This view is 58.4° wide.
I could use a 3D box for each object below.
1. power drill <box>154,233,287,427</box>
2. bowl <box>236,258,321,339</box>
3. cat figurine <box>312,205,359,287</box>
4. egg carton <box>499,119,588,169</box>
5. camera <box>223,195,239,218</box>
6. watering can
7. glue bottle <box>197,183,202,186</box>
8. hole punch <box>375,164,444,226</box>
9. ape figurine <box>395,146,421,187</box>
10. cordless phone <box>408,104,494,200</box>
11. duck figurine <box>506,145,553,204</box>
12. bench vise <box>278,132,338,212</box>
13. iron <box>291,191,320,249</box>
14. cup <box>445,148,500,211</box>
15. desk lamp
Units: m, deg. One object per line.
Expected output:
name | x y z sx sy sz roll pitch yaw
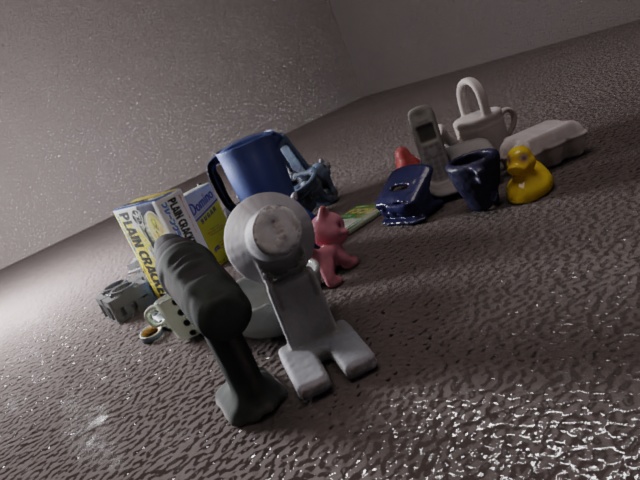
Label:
power drill | -0.121 0.098 0.660 0.076 0.209 0.229 -28 18 -20
bowl | -0.066 0.095 0.836 0.167 0.075 0.167 -20 17 7
cat figurine | 0.009 0.003 0.952 0.067 0.118 0.128 -12 19 31
egg carton | 0.419 -0.177 1.082 0.150 0.069 0.107 -24 17 -6
camera | -0.192 -0.086 1.518 0.136 0.101 0.143 -21 17 5
watering can | 0.318 -0.234 1.168 0.173 0.194 0.100 -31 19 -28
glue bottle | -0.257 -0.059 1.389 0.037 0.173 0.078 -20 17 8
hole punch | 0.164 -0.085 1.081 0.101 0.091 0.108 -35 21 -36
ape figurine | 0.198 -0.169 1.297 0.078 0.092 0.076 -23 17 -2
cordless phone | 0.253 -0.181 1.102 0.147 0.185 0.094 -20 17 8
duck figurine | 0.345 -0.119 0.964 0.077 0.086 0.105 -6 23 43
bench vise | -0.057 -0.165 1.384 0.121 0.220 0.207 -15 18 22
iron | -0.102 -0.012 1.098 0.257 0.141 0.119 -8 22 40
cup | 0.271 -0.095 0.967 0.091 0.095 0.118 -19 17 9
desk lamp | -0.033 0.047 0.698 0.118 0.214 0.203 -25 17 -10
